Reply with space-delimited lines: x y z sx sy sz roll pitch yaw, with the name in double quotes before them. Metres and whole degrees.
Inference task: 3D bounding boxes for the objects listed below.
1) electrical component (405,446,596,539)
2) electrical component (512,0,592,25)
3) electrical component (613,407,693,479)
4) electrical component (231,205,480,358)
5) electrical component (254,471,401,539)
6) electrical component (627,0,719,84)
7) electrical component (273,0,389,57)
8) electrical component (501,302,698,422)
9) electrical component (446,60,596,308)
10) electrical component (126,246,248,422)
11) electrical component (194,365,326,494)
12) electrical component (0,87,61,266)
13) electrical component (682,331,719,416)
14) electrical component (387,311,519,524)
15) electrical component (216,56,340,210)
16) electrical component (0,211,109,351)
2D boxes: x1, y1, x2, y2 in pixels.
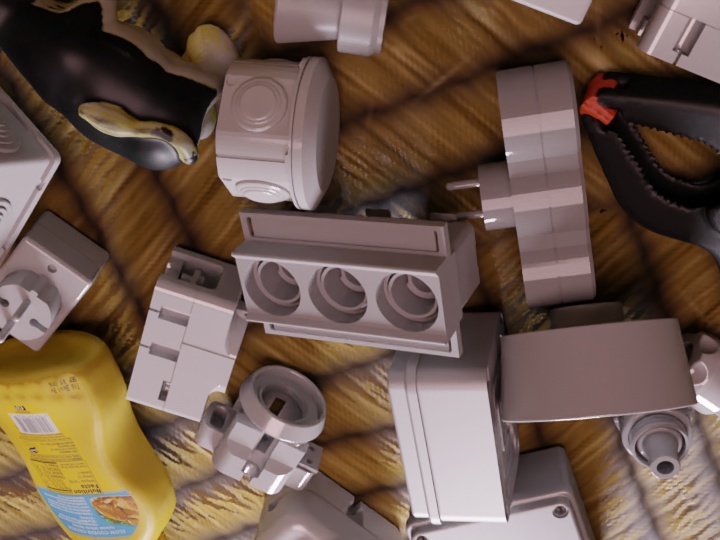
"electrical component" 0.098 0.182 0.706 0.109 0.056 0.108 -16 116 14
"electrical component" 0.082 -0.173 0.519 0.083 0.047 0.075 20 119 -5
"electrical component" 0.180 0.100 0.650 0.048 0.062 0.048 3 119 5
"electrical component" 0.000 0.000 0.596 0.121 0.063 0.078 5 121 26
"electrical component" -0.021 0.186 0.719 0.095 0.059 0.054 38 115 -15
"electrical component" 0.189 -0.124 0.533 0.089 0.050 0.055 21 119 -6
"electrical component" -0.014 -0.135 0.551 0.055 0.045 0.045 9 119 0
"electrical component" 0.130 0.050 0.605 0.108 0.108 0.060 -7 84 9
"electrical component" 0.085 -0.042 0.587 0.074 0.052 0.138 -7 118 10
"electrical component" -0.100 0.040 0.652 0.056 0.050 0.089 18 119 -4
"electrical component" -0.056 0.098 0.676 0.078 0.058 0.057 27 121 -9
"electrical component" -0.225 -0.057 0.591 0.099 0.048 0.099 46 118 15
"electrical component" 0.214 0.067 0.639 0.062 0.043 0.043 32 117 -12
"electrical component" 0.058 0.088 0.644 0.057 0.078 0.113 -2 119 17
"electrical component" -0.042 -0.073 0.568 0.051 0.080 0.080 6 119 9
"electrical component" -0.194 0.016 0.633 0.047 0.076 0.065 37 116 -14
